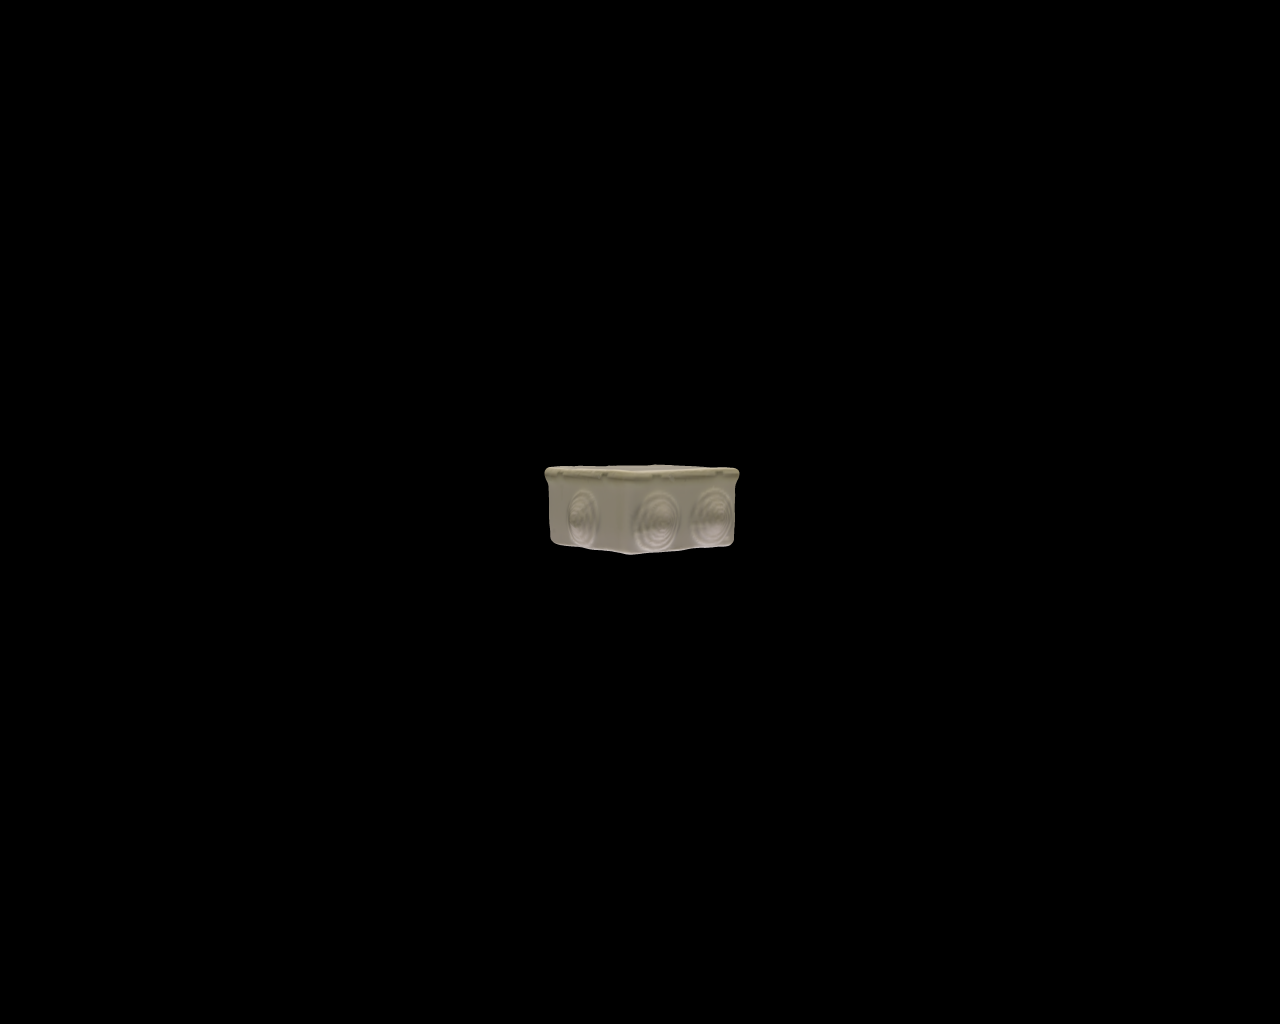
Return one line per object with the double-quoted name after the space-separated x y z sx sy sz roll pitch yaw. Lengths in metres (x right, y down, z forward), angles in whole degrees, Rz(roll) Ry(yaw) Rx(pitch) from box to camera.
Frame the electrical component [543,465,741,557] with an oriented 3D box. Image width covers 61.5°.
0.001 -0.003 0.650 0.100 0.048 0.099 -3 5 -37 "electrical component"
